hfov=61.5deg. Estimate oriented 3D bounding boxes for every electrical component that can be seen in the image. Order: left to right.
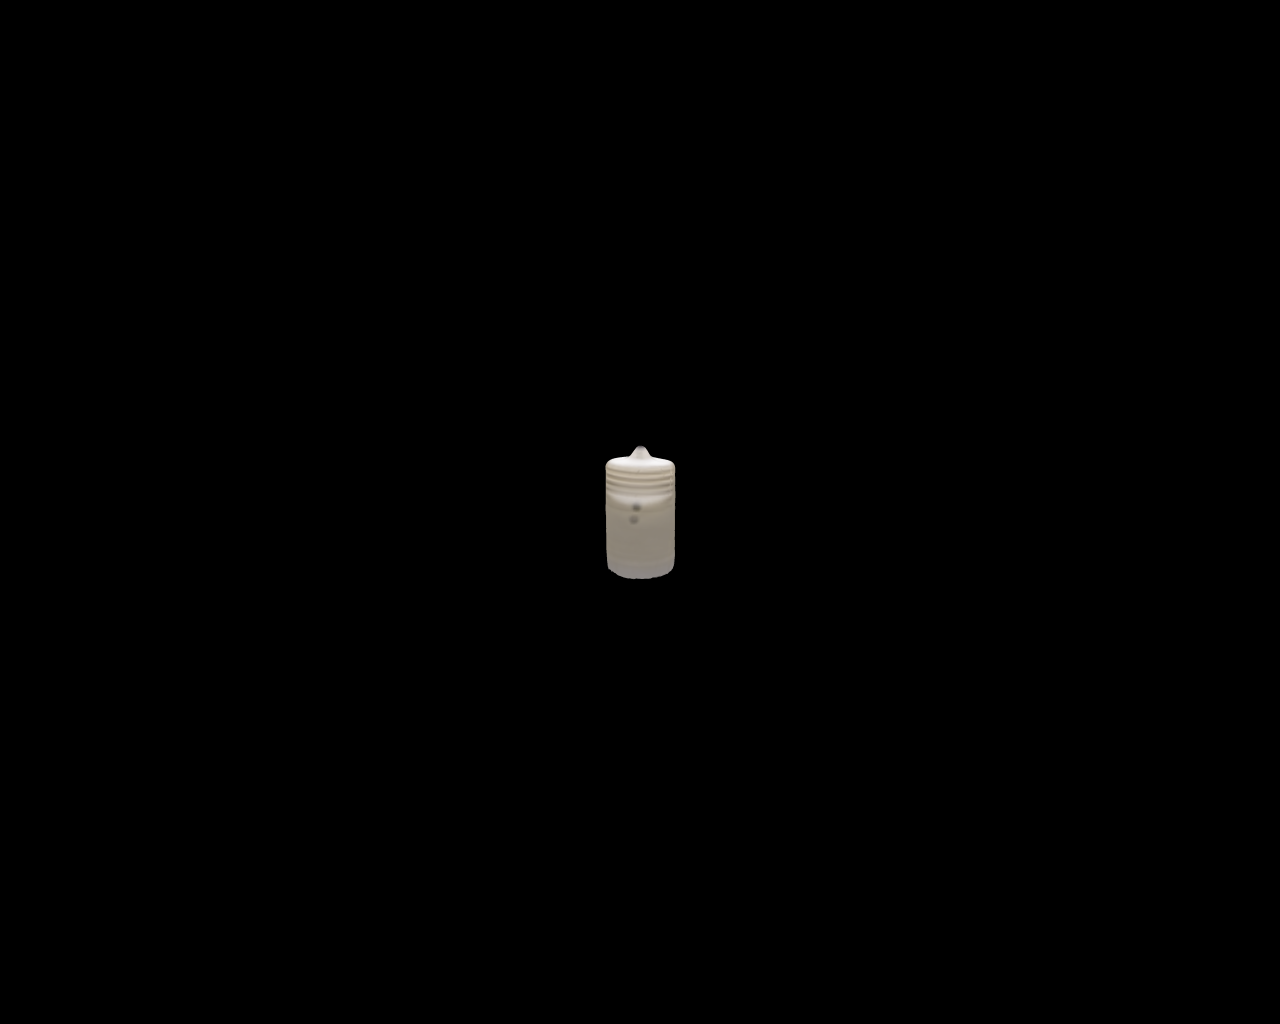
[{"bbox_3d":[0.001,-0.003,0.650,0.043,0.080,0.043,0,18,0],"label":"electrical component"}]
